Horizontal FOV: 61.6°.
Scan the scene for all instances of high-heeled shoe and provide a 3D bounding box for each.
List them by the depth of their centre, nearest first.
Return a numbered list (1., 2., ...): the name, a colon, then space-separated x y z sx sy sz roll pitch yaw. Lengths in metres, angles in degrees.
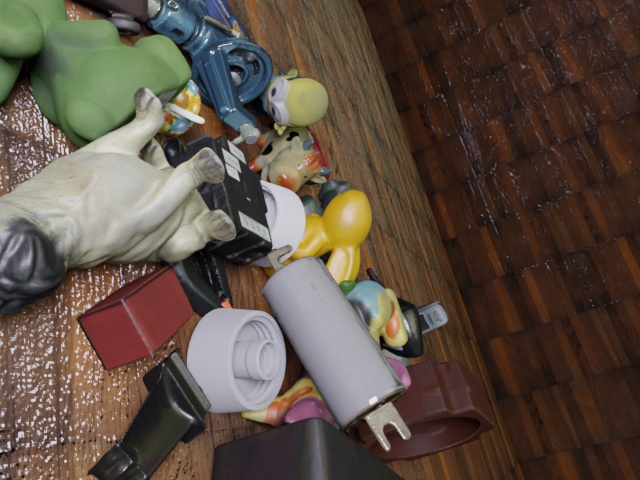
1. high-heeled shoe: 0.086 0.138 0.818 0.145 0.086 0.248 62 -19 21

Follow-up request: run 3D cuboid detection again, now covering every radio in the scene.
1. radio: 0.000 0.263 0.540 0.229 0.131 0.073 51 26 -40

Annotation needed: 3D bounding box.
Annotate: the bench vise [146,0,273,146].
1. bench vise: -0.140 -0.234 0.724 0.223 0.129 0.241 35 30 -60

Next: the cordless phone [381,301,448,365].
1. cordless phone: 0.147 0.181 0.941 0.146 0.184 0.089 60 16 -22

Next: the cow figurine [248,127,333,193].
1. cow figurine: -0.047 -0.127 0.845 0.085 0.127 0.195 55 21 -26

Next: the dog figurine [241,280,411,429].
1. dog figurine: 0.009 0.152 0.637 0.219 0.109 0.191 -9 92 -50

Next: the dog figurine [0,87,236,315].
1. dog figurine: -0.177 -0.002 0.417 0.121 0.190 0.172 39 -26 24

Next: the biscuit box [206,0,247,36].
1. biscuit box: -0.162 -0.336 0.863 0.202 0.059 0.063 57 22 -28

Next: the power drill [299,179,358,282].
1. power drill: 0.029 -0.002 0.982 0.231 0.086 0.207 55 36 -22

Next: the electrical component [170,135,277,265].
1. electrical component: -0.106 -0.048 0.597 0.114 0.058 0.134 42 29 -65

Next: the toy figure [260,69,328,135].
1. toy figure: -0.046 -0.222 0.841 0.180 0.089 0.082 -126 -167 -69

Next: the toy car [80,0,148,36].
1. toy car: -0.253 -0.281 0.563 0.202 0.053 0.089 -10 101 -71

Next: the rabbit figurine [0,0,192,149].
1. rabbit figurine: -0.229 -0.154 0.462 0.170 0.121 0.159 45 31 -8

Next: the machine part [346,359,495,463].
1. machine part: 0.150 0.265 0.827 0.200 0.201 0.087 44 28 -48

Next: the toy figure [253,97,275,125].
1. toy figure: -0.076 -0.233 0.989 0.154 0.058 0.064 24 40 -56

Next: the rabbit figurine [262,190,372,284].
1. rabbit figurine: -0.002 -0.002 0.763 0.162 0.173 0.122 65 15 6

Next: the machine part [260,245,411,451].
1. machine part: 0.010 0.103 0.555 0.243 0.079 0.079 56 13 24

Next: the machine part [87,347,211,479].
1. machine part: -0.134 0.153 0.447 0.139 0.039 0.084 -54 125 -69
